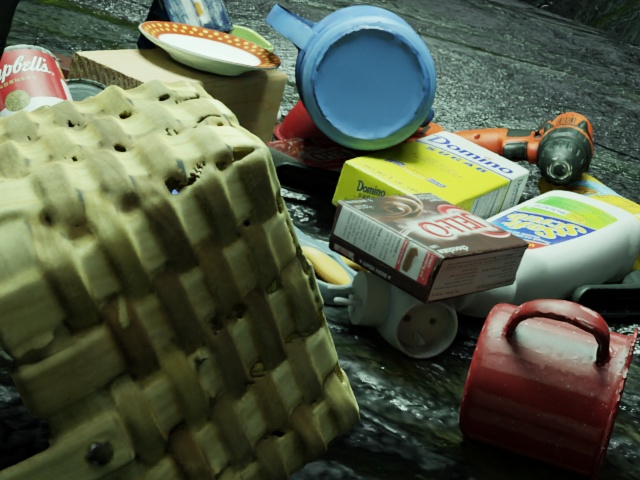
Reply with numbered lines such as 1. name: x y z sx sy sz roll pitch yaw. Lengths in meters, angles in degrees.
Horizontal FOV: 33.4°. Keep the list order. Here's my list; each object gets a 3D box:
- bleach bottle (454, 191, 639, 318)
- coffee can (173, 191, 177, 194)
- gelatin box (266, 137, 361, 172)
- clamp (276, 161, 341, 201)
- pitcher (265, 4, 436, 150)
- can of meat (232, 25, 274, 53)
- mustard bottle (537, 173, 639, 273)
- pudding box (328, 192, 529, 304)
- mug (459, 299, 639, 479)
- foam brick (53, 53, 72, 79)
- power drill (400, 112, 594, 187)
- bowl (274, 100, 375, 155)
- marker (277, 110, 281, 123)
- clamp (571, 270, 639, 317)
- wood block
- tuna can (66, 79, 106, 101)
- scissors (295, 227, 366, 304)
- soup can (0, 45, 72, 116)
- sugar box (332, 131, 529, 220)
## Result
1. bleach bottle: 0.168 0.017 0.856 0.103 0.068 0.250 24 24 29
2. coffee can: -0.095 0.011 0.624 0.102 0.103 0.140 12 20 -8
3. gelatin box: -0.001 -0.073 1.022 0.073 0.030 0.089 28 24 32
4. clamp: 0.083 -0.023 0.939 0.209 0.036 0.165 0 30 -35
5. pitcher: 0.031 -0.151 0.956 0.149 0.145 0.243 -9 10 2
6. can of meat: -0.095 -0.189 1.190 0.057 0.084 0.102 4 22 -26
7. mustard bottle: 0.274 -0.022 1.038 0.096 0.058 0.192 4 23 -29
8. pudding box: 0.074 0.003 0.722 0.090 0.039 0.113 29 24 34
9. mug: 0.128 0.076 0.599 0.081 0.117 0.093 15 51 17
10. foam brick: -0.233 -0.141 1.010 0.078 0.051 0.053 16 20 5
11. power drill: 0.176 -0.086 1.060 0.188 0.057 0.184 0 14 17
12. bowl: 0.033 -0.123 1.147 0.162 0.055 0.162 13 20 -5
13. marker: -0.072 -0.123 1.124 0.020 0.020 0.121 20 21 15
14. clamp: 0.289 0.055 0.869 0.120 0.039 0.171 28 23 30
15. wood block: -0.129 -0.118 0.966 0.091 0.090 0.205 24 21 24
16. tuna can: -0.194 -0.083 0.840 0.086 0.034 0.086 -3 60 4
17. scissors: -0.006 0.001 0.842 0.096 0.016 0.202 8 21 -23
18. soup can: -0.210 -0.083 0.782 0.068 0.069 0.102 -1 53 -38
19. sugar box: 0.098 -0.046 0.896 0.093 0.048 0.175 30 30 24
